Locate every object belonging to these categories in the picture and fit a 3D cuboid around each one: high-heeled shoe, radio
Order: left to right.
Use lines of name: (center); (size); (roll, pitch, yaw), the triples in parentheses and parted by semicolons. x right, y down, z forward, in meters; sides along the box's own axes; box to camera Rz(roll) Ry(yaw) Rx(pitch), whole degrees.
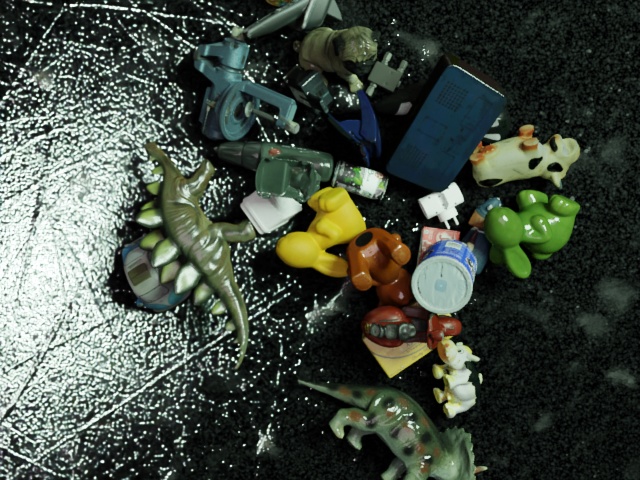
high-heeled shoe: (0.241, -0.235, 1.055); (0.249, 0.086, 0.145); (-7, 123, 21)
radio: (0.226, -0.205, 0.986); (0.131, 0.073, 0.229); (24, 125, -9)

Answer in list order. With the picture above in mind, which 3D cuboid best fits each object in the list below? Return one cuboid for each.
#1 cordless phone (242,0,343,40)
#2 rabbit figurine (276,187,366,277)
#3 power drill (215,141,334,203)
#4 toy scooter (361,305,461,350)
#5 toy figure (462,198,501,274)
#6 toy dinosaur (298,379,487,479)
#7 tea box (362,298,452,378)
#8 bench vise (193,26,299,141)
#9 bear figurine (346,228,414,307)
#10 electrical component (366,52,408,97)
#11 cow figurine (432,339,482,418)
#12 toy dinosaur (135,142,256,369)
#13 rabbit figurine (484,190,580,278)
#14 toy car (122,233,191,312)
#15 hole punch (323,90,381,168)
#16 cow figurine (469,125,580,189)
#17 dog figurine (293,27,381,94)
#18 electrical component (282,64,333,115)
cordless phone: (-0.064, -0.419, 1.007); (0.184, 0.147, 0.088); (-27, 119, -4)
rabbit figurine: (-0.002, -0.003, 1.044); (0.173, 0.122, 0.162); (-35, 113, -15)
power drill: (-0.084, -0.133, 1.000); (0.232, 0.207, 0.085); (6, 103, -9)
toy scooter: (0.164, 0.160, 0.963); (0.184, 0.135, 0.075); (-1, 91, 7)
toy figure: (0.311, -0.011, 1.049); (0.058, 0.064, 0.154); (17, 95, 12)
toy dinosaur: (0.155, 0.372, 1.056); (0.192, 0.131, 0.405); (-42, 85, -8)
tea box: (0.178, 0.181, 1.064); (0.169, 0.068, 0.098); (-37, 90, 5)
bench vise: (-0.135, -0.278, 1.027); (0.241, 0.129, 0.223); (28, 102, 19)
bear figurine: (0.129, 0.074, 1.006); (0.120, 0.132, 0.195); (-32, 121, 3)
electrical component: (0.131, -0.321, 1.066); (0.063, 0.021, 0.094); (29, 94, 1)
cow figurine: (0.273, 0.256, 1.038); (0.098, 0.068, 0.167); (-14, 120, -13)
toy dinosaur: (-0.229, 0.010, 1.031); (0.198, 0.105, 0.471); (-31, 82, -18)
rabbit figurine: (0.368, -0.018, 1.006); (0.170, 0.121, 0.159); (-1, 113, -27)
toy car: (-0.337, 0.067, 1.075); (0.109, 0.103, 0.161); (-28, 93, 4)
hole punch: (0.080, -0.209, 1.025); (0.092, 0.142, 0.116); (-40, 78, 1)
cow figurine: (0.389, -0.147, 1.019); (0.195, 0.085, 0.127); (-13, 134, 16)
dog figurine: (0.023, -0.354, 0.988); (0.172, 0.190, 0.121); (6, 93, 5)
electrical component: (-0.014, -0.282, 1.020); (0.048, 0.119, 0.074); (-45, 133, -9)
